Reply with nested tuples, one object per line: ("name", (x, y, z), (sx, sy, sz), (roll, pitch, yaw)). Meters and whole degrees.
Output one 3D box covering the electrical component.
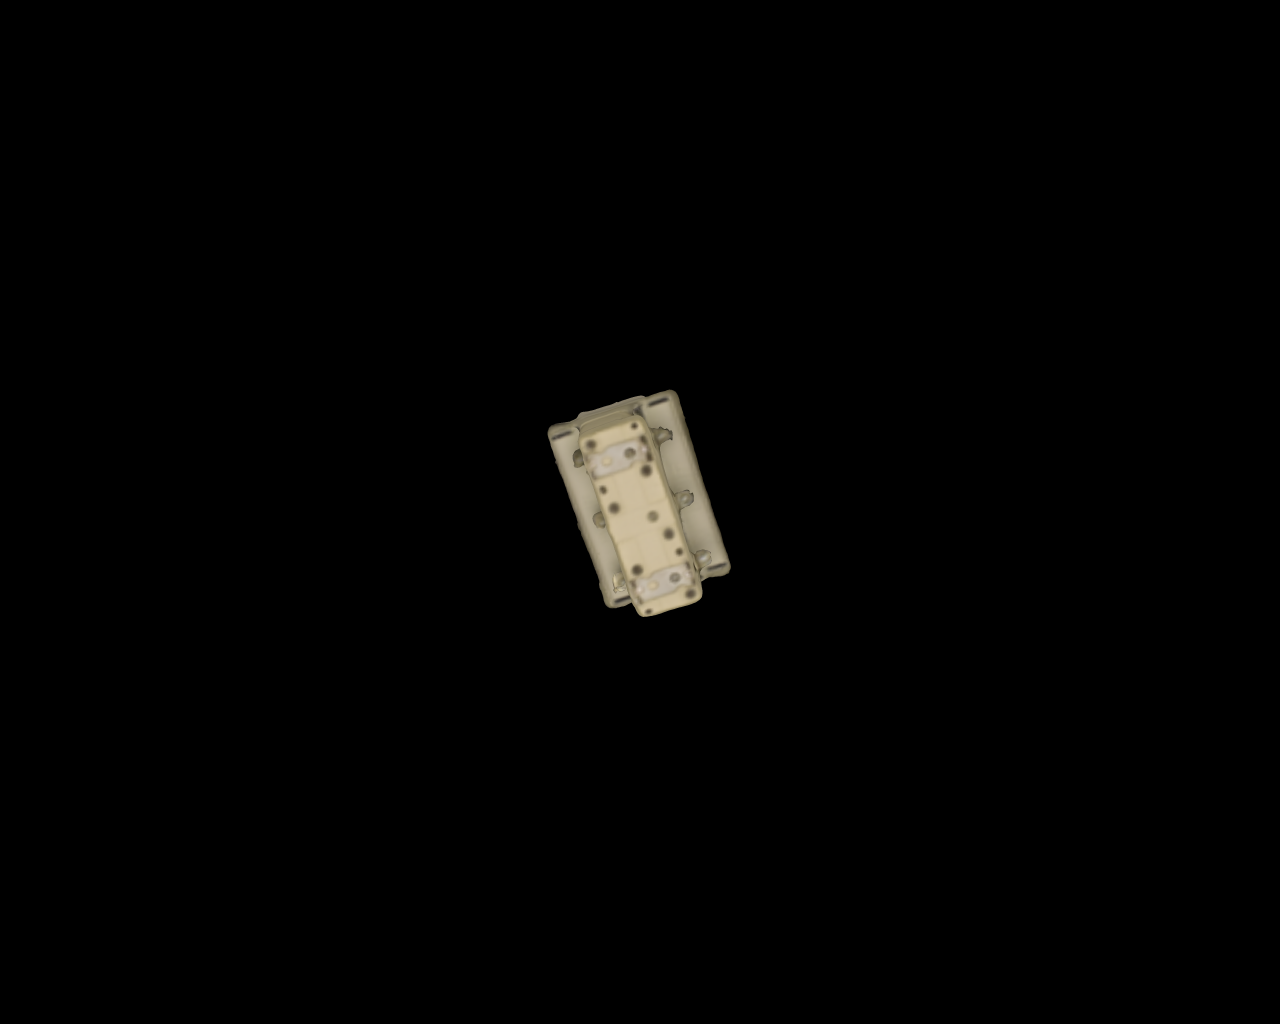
("electrical component", (0.001, -0.003, 0.650), (0.079, 0.121, 0.063), (-17, 16, 5))
